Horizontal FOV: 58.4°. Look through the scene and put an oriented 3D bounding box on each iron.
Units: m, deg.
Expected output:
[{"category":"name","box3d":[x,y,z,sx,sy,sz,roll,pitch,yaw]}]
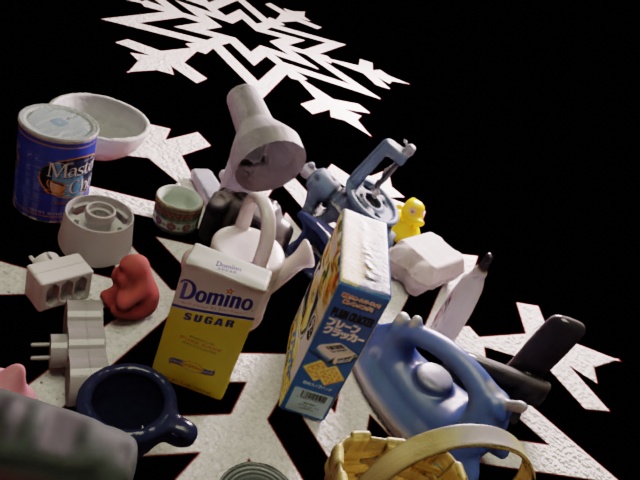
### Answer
[{"category":"iron","box3d":[0.142,0.176,0.744,0.119,0.141,0.257,-14,48,-44]}]

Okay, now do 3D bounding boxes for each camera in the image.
[{"category":"camera","box3d":[-0.127,-0.014,0.890,0.143,0.101,0.137,28,32,7]}]

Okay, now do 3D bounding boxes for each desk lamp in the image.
[{"category":"desk lamp","box3d":[-0.127,-0.138,0.965,0.118,0.213,0.202,-3,40,-35]}]

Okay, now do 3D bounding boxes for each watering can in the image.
[{"category":"watering can","box3d":[-0.093,0.023,0.768,0.173,0.194,0.100,-13,47,-44]}]

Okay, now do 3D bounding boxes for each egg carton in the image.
[{"category":"egg carton","box3d":[0.192,0.042,1.043,0.151,0.069,0.107,-15,48,-45]}]

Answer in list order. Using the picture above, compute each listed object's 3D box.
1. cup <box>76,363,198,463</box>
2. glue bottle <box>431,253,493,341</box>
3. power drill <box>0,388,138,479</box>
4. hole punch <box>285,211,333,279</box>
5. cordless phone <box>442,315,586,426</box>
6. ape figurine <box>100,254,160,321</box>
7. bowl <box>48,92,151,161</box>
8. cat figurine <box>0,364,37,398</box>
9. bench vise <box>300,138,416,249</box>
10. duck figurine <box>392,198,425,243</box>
[{"category":"cup","box3d":[-0.181,0.188,0.560,0.118,0.095,0.092,23,32,-1]},{"category":"glue bottle","box3d":[0.226,0.088,0.898,0.037,0.173,0.078,24,32,1]},{"category":"power drill","box3d":[-0.259,0.181,0.413,0.230,0.208,0.075,12,33,-17]},{"category":"hole punch","box3d":[0.009,0.003,0.960,0.101,0.091,0.108,-13,47,-44]},{"category":"cordless phone","box3d":[0.271,0.159,0.811,0.147,0.185,0.094,20,32,-6]},{"category":"ape figurine","box3d":[-0.238,0.055,0.723,0.076,0.092,0.078,18,32,-9]},{"category":"bowl","box3d":[-0.387,-0.186,0.999,0.168,0.074,0.167,17,32,-11]},{"category":"cat figurine","box3d":[-0.271,0.165,0.514,0.127,0.117,0.067,27,32,5]},{"category":"bench vise","box3d":[0.066,-0.096,1.023,0.207,0.219,0.121,18,32,-8]},{"category":"duck figurine","box3d":[0.176,-0.046,1.147,0.078,0.086,0.104,8,35,-24]}]
